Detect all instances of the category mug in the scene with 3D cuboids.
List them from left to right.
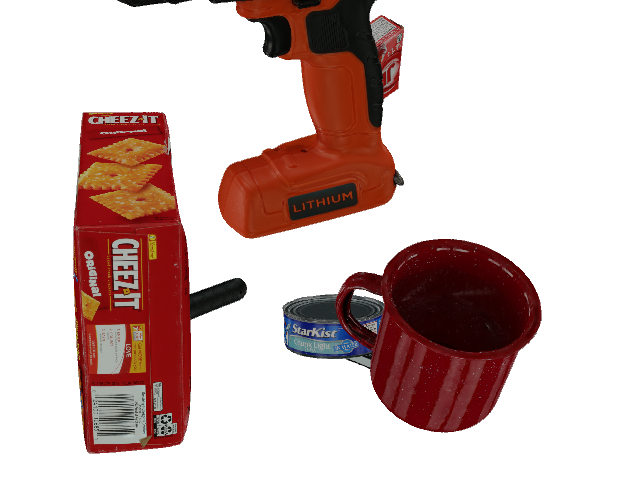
[{"bbox_3d":[0.064,0.056,0.636,0.117,0.081,0.093,19,44,8],"label":"mug"}]

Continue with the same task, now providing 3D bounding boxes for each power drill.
[{"bbox_3d":[-0.023,-0.095,0.576,0.184,0.188,0.057,-13,38,-17],"label":"power drill"}]

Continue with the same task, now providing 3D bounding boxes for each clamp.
[{"bbox_3d":[-0.162,0.079,1.165,0.120,0.039,0.171,-6,25,32],"label":"clamp"}]

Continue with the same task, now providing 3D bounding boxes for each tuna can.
[{"bbox_3d":[0.011,0.071,0.888,0.086,0.034,0.086,-1,11,0],"label":"tuna can"}]

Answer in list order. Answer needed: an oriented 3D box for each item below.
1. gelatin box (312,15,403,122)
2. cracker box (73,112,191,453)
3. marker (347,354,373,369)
[{"bbox_3d":[0.033,-0.143,0.925,0.089,0.073,0.030,-38,62,-26],"label":"gelatin box"},{"bbox_3d":[-0.132,0.019,0.747,0.072,0.164,0.214,-2,25,-9],"label":"cracker box"},{"bbox_3d":[0.035,0.115,1.084,0.121,0.020,0.020,22,2,6],"label":"marker"}]
